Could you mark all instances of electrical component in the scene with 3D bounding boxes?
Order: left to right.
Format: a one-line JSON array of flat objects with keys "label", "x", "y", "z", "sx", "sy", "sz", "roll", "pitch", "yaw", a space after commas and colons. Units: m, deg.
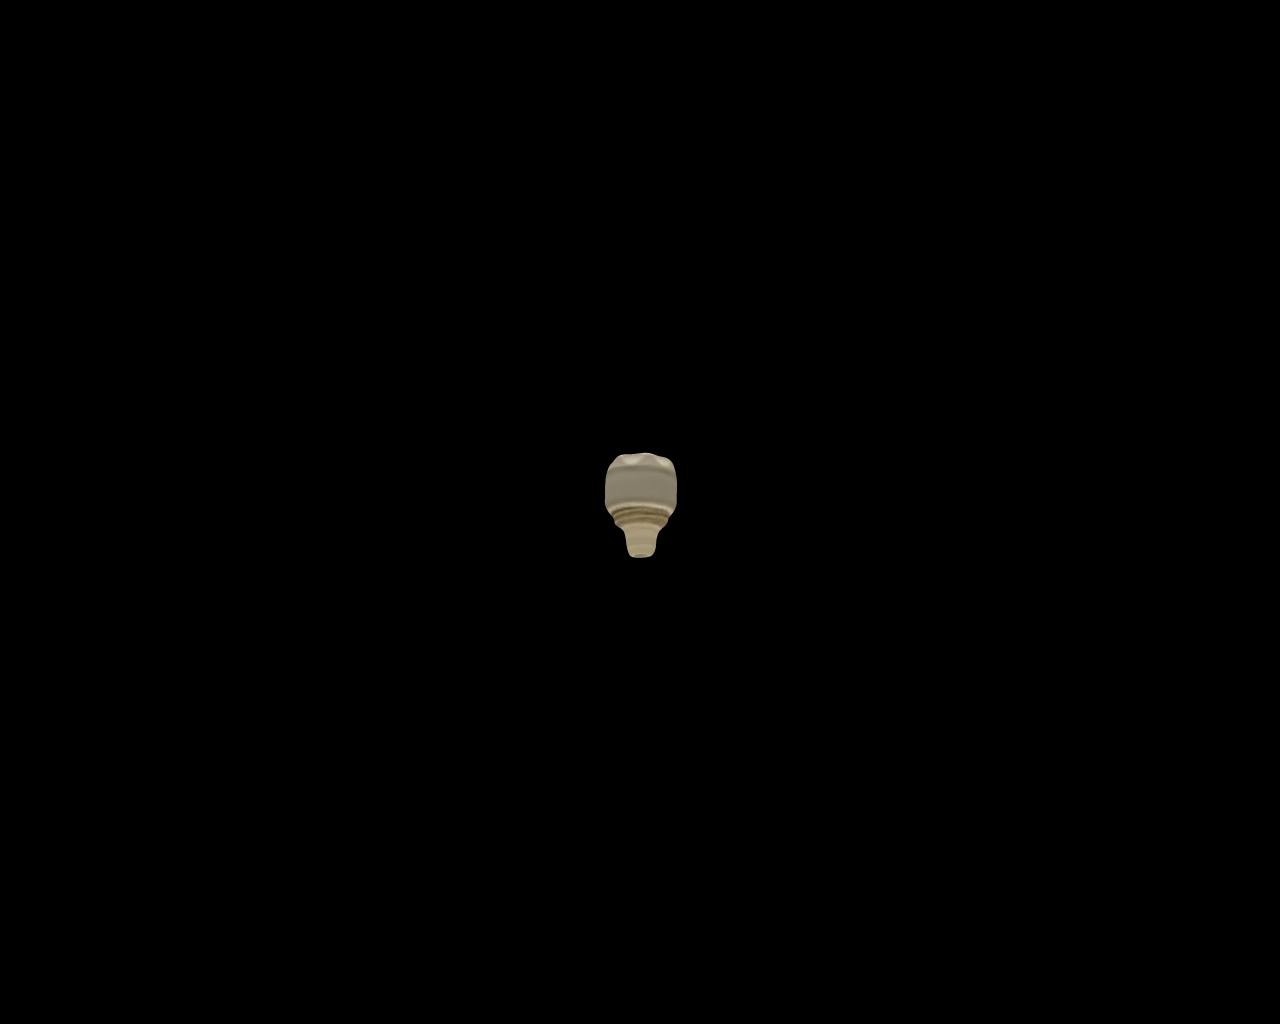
[{"label": "electrical component", "x": 0.001, "y": -0.003, "z": 0.650, "sx": 0.043, "sy": 0.062, "sz": 0.043, "roll": 0, "pitch": -14, "yaw": 0}]
